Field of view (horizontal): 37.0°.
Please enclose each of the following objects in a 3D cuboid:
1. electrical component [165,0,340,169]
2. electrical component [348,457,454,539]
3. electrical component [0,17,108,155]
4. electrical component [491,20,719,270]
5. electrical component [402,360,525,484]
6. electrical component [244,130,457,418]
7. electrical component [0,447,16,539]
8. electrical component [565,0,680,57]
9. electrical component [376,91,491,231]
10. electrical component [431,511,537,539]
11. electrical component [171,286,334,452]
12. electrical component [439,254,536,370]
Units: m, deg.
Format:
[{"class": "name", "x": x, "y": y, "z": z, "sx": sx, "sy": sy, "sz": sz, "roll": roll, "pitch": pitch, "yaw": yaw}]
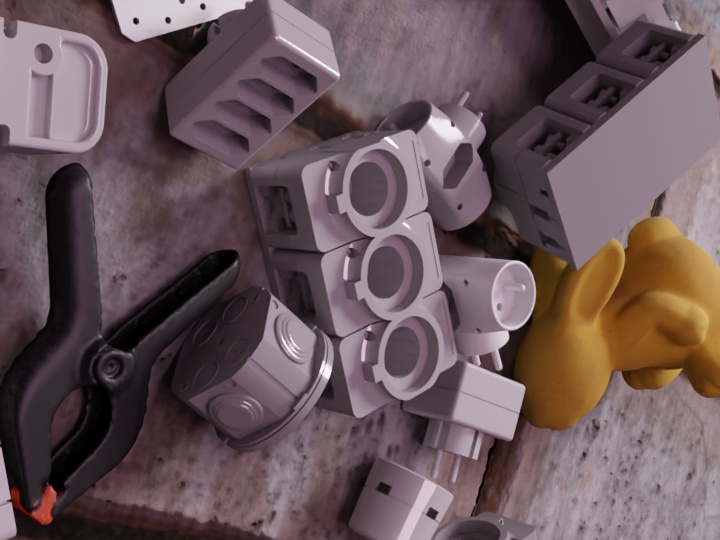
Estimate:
[{"class": "electrical component", "x": -0.061, "y": -0.112, "z": 0.571, "sx": 0.047, "sy": 0.083, "sz": 0.075, "roll": 26, "pitch": 39, "yaw": -41}, {"class": "electrical component", "x": 0.024, "y": 0.152, "z": 0.679, "sx": 0.055, "sy": 0.055, "sz": 0.047, "roll": 38, "pitch": 73, "yaw": -37}, {"class": "electrical component", "x": -0.170, "y": -0.082, "z": 0.478, "sx": 0.095, "sy": 0.059, "sz": 0.053, "roll": 3, "pitch": 92, "yaw": -42}, {"class": "electrical component", "x": 0.166, "y": -0.087, "z": 0.725, "sx": 0.150, "sy": 0.062, "sz": 0.089, "roll": -40, "pitch": 132, "yaw": -15}, {"class": "electrical component", "x": 0.064, "y": 0.103, "z": 0.715, "sx": 0.066, "sy": 0.047, "sz": 0.076, "roll": 24, "pitch": 78, "yaw": -41}, {"class": "electrical component", "x": 0.000, "y": 0.000, "z": 0.637, "sx": 0.089, "sy": 0.062, "sz": 0.150, "roll": -24, "pitch": 110, "yaw": -38}, {"class": "electrical component", "x": -0.196, "y": 0.082, "z": 0.475, "sx": 0.056, "sy": 0.050, "sz": 0.089, "roll": -16, "pitch": 104, "yaw": -40}, {"class": "electrical component", "x": 0.196, "y": -0.184, "z": 0.789, "sx": 0.121, "sy": 0.063, "sz": 0.078, "roll": 51, "pitch": 21, "yaw": -33}, {"class": "electrical component", "x": 0.056, "y": -0.080, "z": 0.693, "sx": 0.077, "sy": 0.043, "sz": 0.079, "roll": 49, "pitch": 62, "yaw": -33}, {"class": "electrical component", "x": 0.078, "y": 0.207, "z": 0.734, "sx": 0.089, "sy": 0.050, "sz": 0.055, "roll": -24, "pitch": 110, "yaw": -38}, {"class": "electrical component", "x": -0.058, "y": 0.053, "z": 0.579, "sx": 0.051, "sy": 0.080, "sz": 0.080, "roll": 45, "pitch": 65, "yaw": -29}, {"class": "electrical component", "x": 0.074, "y": 0.029, "z": 0.697, "sx": 0.043, "sy": 0.077, "sz": 0.079, "roll": -32, "pitch": 115, "yaw": -36}]
